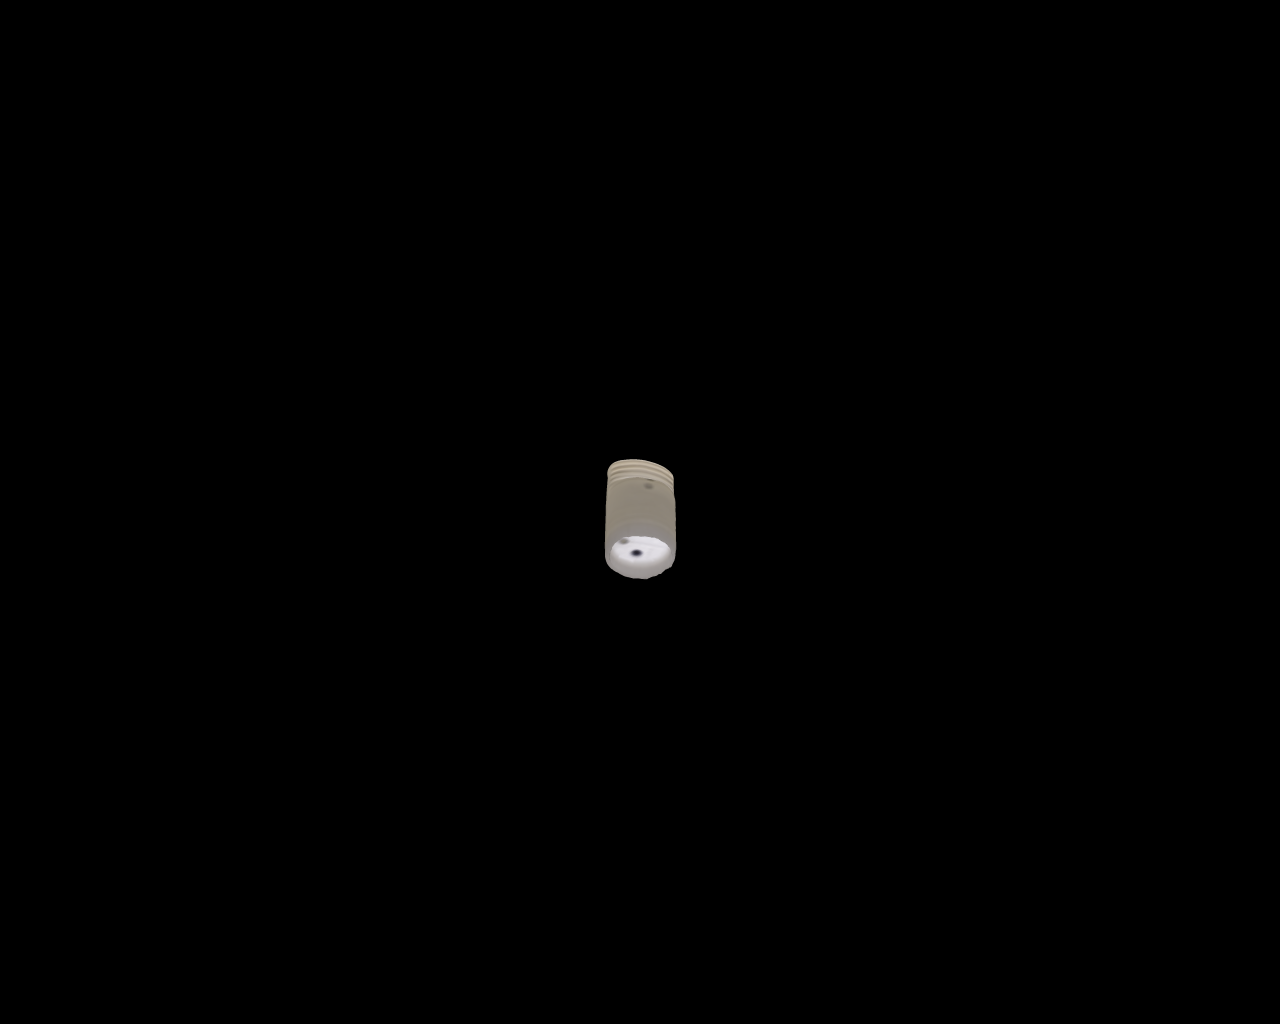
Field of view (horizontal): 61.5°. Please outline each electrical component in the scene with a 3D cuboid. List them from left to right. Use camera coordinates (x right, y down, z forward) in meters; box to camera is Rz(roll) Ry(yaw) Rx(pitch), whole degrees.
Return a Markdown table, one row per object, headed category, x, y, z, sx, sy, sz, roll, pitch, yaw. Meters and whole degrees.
| category | x | y | z | sx | sy | sz | roll | pitch | yaw |
| --- | --- | --- | --- | --- | --- | --- | --- | --- | --- |
| electrical component | 0.001 | -0.003 | 0.650 | 0.043 | 0.081 | 0.043 | 0 | -42 | 0 |
